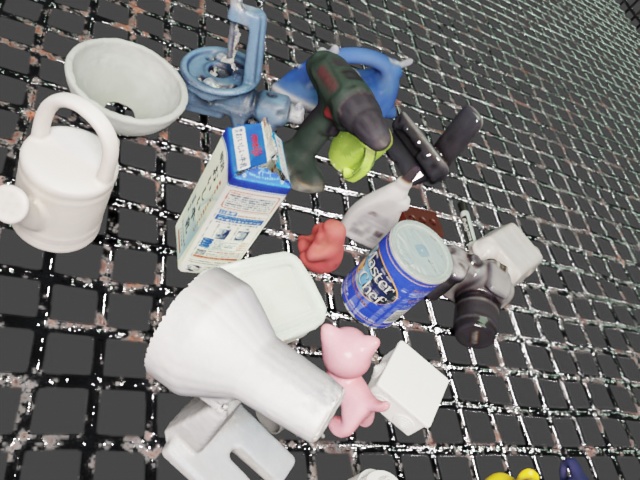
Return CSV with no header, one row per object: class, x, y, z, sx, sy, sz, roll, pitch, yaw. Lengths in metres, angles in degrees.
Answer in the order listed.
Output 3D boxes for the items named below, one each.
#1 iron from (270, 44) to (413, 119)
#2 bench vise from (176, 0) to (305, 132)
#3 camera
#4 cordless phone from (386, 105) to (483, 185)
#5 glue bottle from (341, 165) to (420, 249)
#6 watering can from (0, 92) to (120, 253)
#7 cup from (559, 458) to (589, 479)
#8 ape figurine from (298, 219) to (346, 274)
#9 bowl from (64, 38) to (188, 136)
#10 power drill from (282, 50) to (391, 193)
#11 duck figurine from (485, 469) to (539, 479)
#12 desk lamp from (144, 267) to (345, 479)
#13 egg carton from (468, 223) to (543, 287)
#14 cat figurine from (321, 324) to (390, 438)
iron,0.049,-0.308,1.074,0.259,0.141,0.118,2,55,-33
bench vise,-0.109,-0.260,0.871,0.208,0.219,0.121,11,51,-27
camera,0.244,0.092,0.916,0.143,0.100,0.137,30,44,-10
cordless phone,0.216,-0.203,1.072,0.094,0.184,0.147,-23,71,-43
glue bottle,0.102,-0.056,0.885,0.078,0.173,0.037,27,45,-13
watering can,-0.277,-0.072,0.625,0.101,0.193,0.173,20,47,-19
cup,0.320,0.358,0.758,0.092,0.094,0.117,18,48,-22
ape figurine,0.008,0.003,0.832,0.076,0.092,0.078,45,44,5
bowl,-0.279,-0.204,0.816,0.168,0.074,0.167,19,48,-21
power drill,0.015,-0.172,0.893,0.076,0.208,0.229,1,56,-34
duck figurine,0.252,0.340,0.733,0.077,0.086,0.105,39,44,-1
desk lamp,-0.079,0.153,0.564,0.203,0.213,0.118,42,44,2
egg carton,0.339,0.032,1.051,0.151,0.069,0.107,-25,72,-44
cat figurine,0.040,0.164,0.706,0.067,0.117,0.127,-17,67,-41
